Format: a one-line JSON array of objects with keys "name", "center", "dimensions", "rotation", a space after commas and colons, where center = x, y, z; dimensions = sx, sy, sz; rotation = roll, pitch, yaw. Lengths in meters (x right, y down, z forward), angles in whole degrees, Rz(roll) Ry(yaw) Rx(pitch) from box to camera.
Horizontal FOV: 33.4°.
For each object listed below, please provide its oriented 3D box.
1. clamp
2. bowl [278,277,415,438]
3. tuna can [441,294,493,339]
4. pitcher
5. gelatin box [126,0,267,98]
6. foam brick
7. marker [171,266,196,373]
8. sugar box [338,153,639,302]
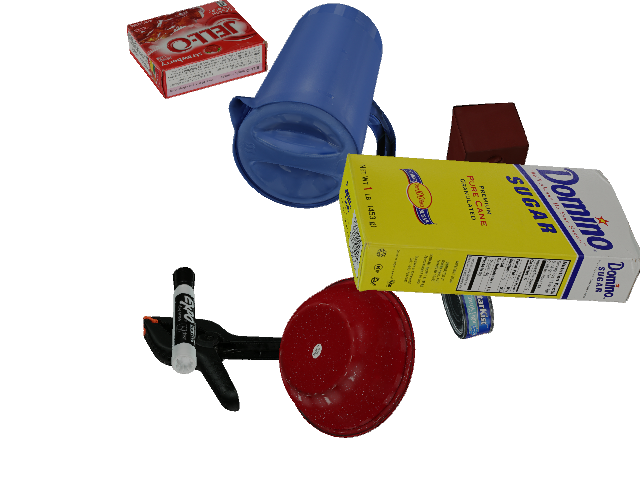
[{"name": "clamp", "center": [-0.130, 0.133, 1.244], "dimensions": [0.210, 0.036, 0.164], "rotation": [13, 24, 24]}, {"name": "bowl", "center": [0.012, 0.111, 1.049], "dimensions": [0.162, 0.162, 0.055], "rotation": [0, -12, 40]}, {"name": "tuna can", "center": [0.159, 0.064, 1.172], "dimensions": [0.033, 0.086, 0.086], "rotation": [-14, 2, -7]}, {"name": "pitcher", "center": [0.006, -0.151, 1.163], "dimensions": [0.145, 0.149, 0.242], "rotation": [-3, 39, 17]}, {"name": "gelatin box", "center": [-0.095, -0.150, 0.827], "dimensions": [0.089, 0.030, 0.073], "rotation": [-20, 46, -21]}, {"name": "foam brick", "center": [0.135, -0.068, 0.877], "dimensions": [0.053, 0.051, 0.078], "rotation": [-6, -39, -4]}, {"name": "marker", "center": [-0.109, 0.060, 0.848], "dimensions": [0.020, 0.020, 0.121], "rotation": [0, 34, -7]}, {"name": "sugar box", "center": [0.105, -0.009, 0.676], "dimensions": [0.176, 0.048, 0.093], "rotation": [1, 42, -8]}]
